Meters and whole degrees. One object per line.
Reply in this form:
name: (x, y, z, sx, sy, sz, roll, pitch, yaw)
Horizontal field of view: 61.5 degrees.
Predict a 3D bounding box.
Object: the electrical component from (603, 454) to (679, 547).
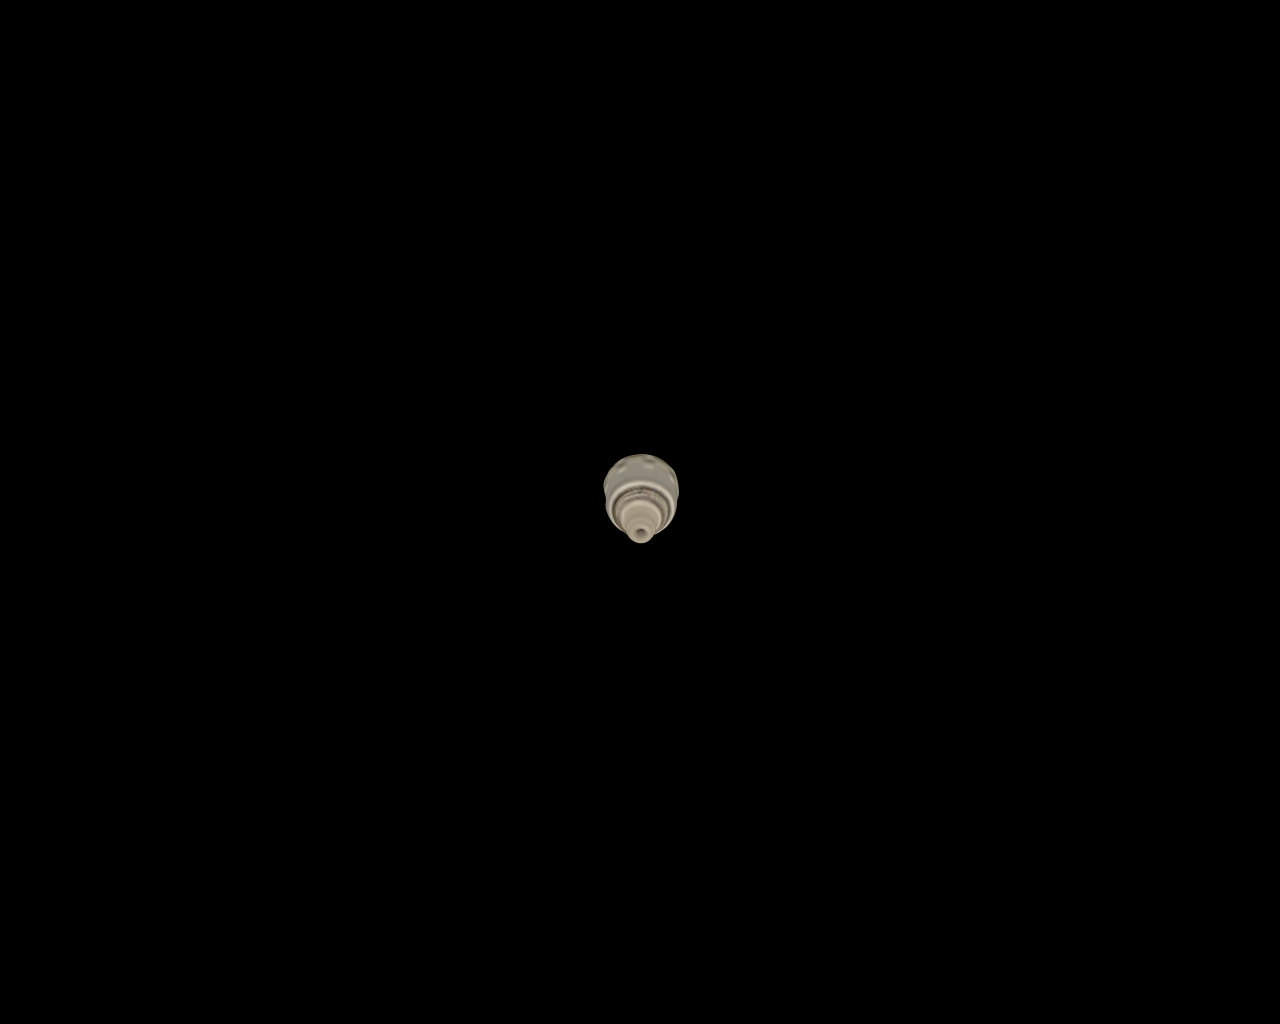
electrical component: (0.001, -0.003, 0.650, 0.048, 0.048, 0.062, 0, 32, 0)
